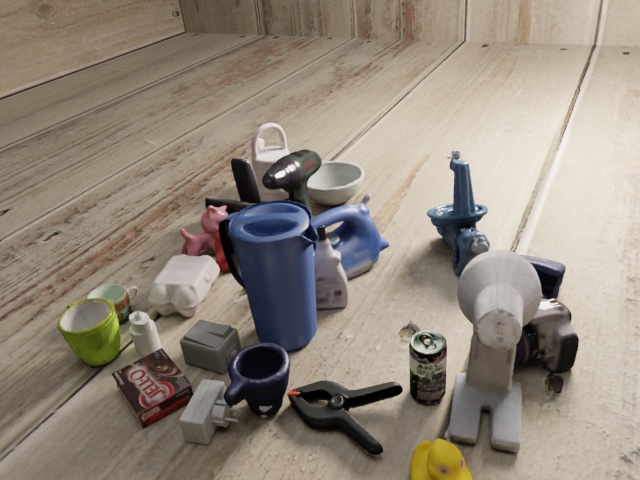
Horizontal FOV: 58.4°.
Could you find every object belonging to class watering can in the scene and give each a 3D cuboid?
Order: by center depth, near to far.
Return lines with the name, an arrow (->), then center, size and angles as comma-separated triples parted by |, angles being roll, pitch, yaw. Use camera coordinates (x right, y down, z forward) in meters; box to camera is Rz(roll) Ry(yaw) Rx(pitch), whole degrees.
watering can -> -0.130, -0.206, 1.461 | 0.172, 0.194, 0.101 | 21, 40, 36

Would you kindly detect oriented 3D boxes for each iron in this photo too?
iron -> 0.011, 0.004, 1.148 | 0.259, 0.142, 0.118 | -22, 35, -26

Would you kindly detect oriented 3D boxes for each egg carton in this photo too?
egg carton -> -0.263, 0.086, 1.124 | 0.107, 0.069, 0.150 | 2, 32, 11

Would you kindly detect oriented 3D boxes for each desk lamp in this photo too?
desk lamp -> 0.249, 0.146, 0.812 | 0.117, 0.214, 0.203 | 4, 33, 16

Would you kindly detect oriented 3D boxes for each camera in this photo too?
camera -> 0.320, 0.141, 0.918 | 0.137, 0.101, 0.143 | -12, 32, -12

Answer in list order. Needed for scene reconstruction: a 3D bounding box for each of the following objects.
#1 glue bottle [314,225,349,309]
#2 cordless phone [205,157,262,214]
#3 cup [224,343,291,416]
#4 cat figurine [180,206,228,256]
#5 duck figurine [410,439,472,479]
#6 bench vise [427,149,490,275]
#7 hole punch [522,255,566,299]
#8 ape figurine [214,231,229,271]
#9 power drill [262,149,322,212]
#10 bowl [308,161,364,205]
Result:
glue bottle -> 0.010, 0.049, 1.045 | 0.078, 0.173, 0.037 | -3, 32, 3
cordless phone -> -0.199, -0.113, 1.328 | 0.147, 0.185, 0.094 | 8, 34, 21
cup -> -0.093, 0.223, 0.850 | 0.091, 0.095, 0.118 | 16, 38, 31
cat figurine -> -0.247, -0.023, 1.253 | 0.128, 0.118, 0.067 | -25, 36, -28
duck figurine -> 0.154, 0.286, 0.720 | 0.078, 0.086, 0.104 | -16, 33, -16
bench vise -> 0.294, -0.056, 1.130 | 0.122, 0.220, 0.206 | -18, 34, -19
hole punch -> 0.390, 0.057, 1.054 | 0.108, 0.091, 0.101 | 13, 36, 27
ape figurine -> -0.197, 0.017, 1.206 | 0.076, 0.092, 0.078 | 7, 34, 19
power drill -> -0.054, -0.094, 1.253 | 0.075, 0.209, 0.230 | 7, 33, 19
bowl -> 0.029, -0.133, 1.434 | 0.167, 0.075, 0.167 | -4, 31, 3
